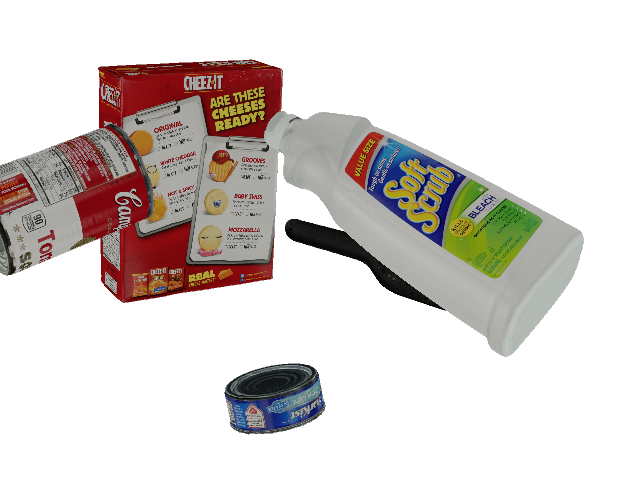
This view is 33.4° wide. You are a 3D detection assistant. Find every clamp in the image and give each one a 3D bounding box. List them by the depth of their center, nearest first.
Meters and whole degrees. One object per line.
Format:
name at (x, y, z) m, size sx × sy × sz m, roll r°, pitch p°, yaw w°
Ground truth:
clamp at (0.071, 0.014, 1.241) m, size 0.164 × 0.036 × 0.210 m, roll -20°, pitch 50°, yaw -38°

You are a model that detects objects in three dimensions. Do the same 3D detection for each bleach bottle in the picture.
bleach bottle at (0.057, -0.023, 0.775) m, size 0.251 × 0.068 × 0.102 m, roll 32°, pitch 59°, yaw 24°

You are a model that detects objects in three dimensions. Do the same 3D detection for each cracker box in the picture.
cracker box at (-0.125, -0.060, 1.018) m, size 0.163 × 0.214 × 0.072 m, roll -8°, pitch 21°, yaw -31°

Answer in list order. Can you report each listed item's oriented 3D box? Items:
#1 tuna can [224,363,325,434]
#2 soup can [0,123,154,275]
tuna can at (-0.040, 0.138, 0.940) m, size 0.086 × 0.034 × 0.086 m, roll -10°, pitch 11°, yaw 2°
soup can at (-0.168, -0.027, 0.687) m, size 0.102 × 0.068 × 0.069 m, roll -25°, pitch 12°, yaw -27°
